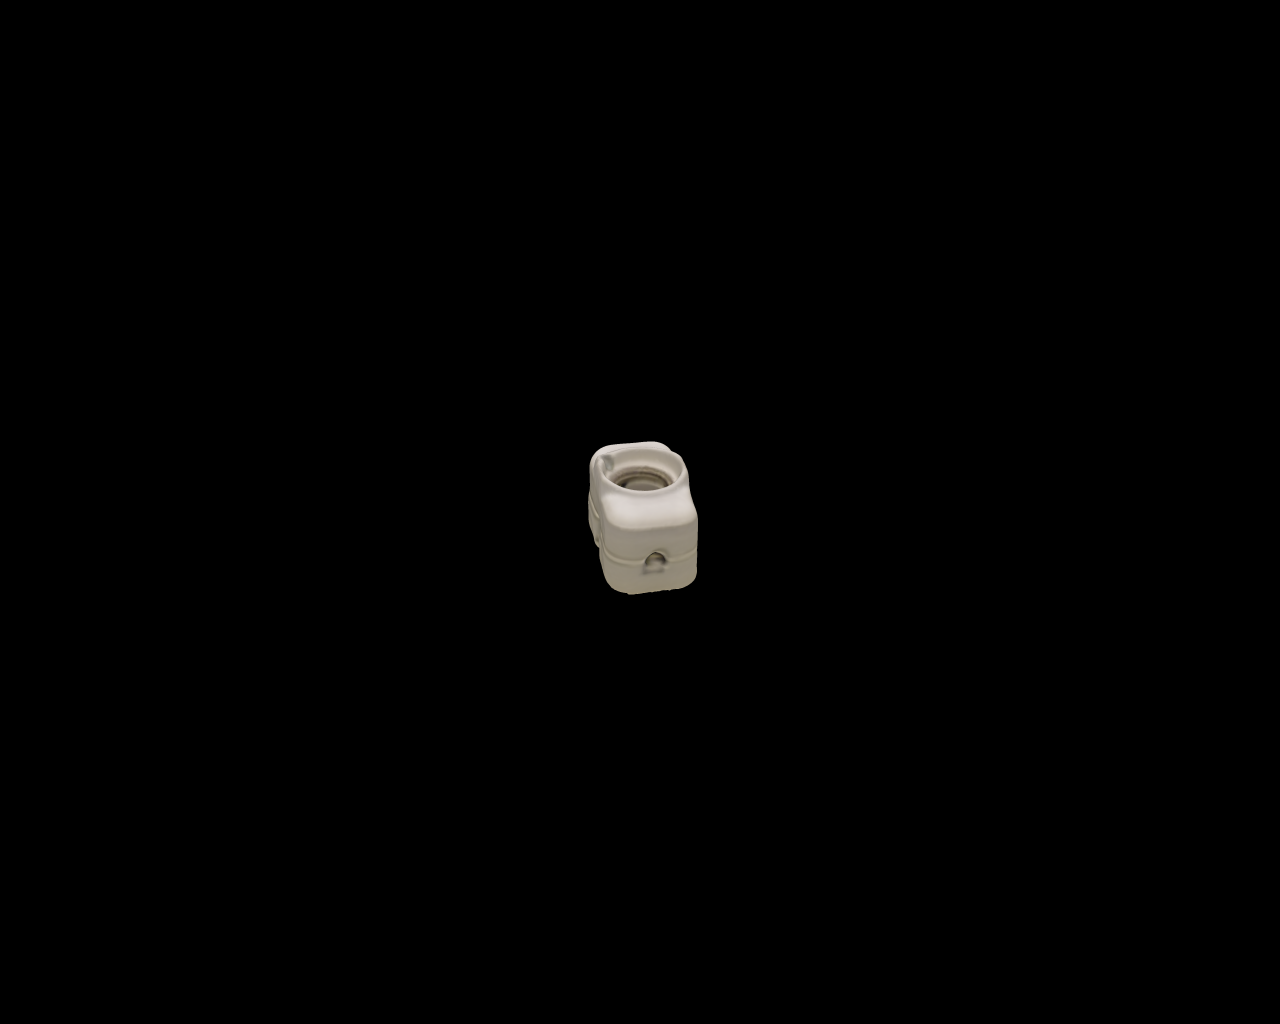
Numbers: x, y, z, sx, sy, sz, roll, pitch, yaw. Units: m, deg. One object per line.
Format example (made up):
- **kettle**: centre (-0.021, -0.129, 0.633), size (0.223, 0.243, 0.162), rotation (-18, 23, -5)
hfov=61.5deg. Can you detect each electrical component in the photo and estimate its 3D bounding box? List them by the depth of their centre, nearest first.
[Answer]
- **electrical component**: centre (0.001, -0.003, 0.650), size (0.054, 0.059, 0.095), rotation (-6, 33, -9)
